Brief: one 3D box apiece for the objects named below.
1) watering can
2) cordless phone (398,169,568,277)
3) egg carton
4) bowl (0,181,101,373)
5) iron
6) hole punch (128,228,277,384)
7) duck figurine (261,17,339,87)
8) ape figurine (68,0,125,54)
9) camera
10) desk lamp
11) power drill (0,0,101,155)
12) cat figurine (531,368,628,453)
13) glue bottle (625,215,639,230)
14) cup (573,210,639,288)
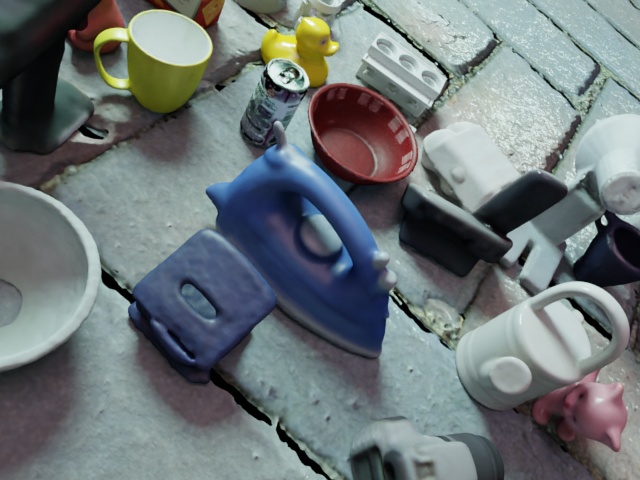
[{"bbox_3d":[0.240,0.117,0.618,0.101,0.193,0.173,40,51,-1],"label":"watering can"},{"bbox_3d":[0.193,-0.048,0.701,0.148,0.184,0.094,26,52,-12],"label":"cordless phone"},{"bbox_3d":[0.214,-0.099,0.819,0.107,0.069,0.150,-27,76,-37],"label":"egg carton"},{"bbox_3d":[-0.271,0.039,0.469,0.168,0.074,0.167,14,56,-20],"label":"bowl"},{"bbox_3d":[0.005,0.002,0.598,0.258,0.141,0.119,47,51,6],"label":"iron"},{"bbox_3d":[-0.109,0.062,0.532,0.108,0.091,0.101,45,51,4],"label":"hole punch"},{"bbox_3d":[-0.024,-0.268,0.786,0.105,0.086,0.077,20,53,-16],"label":"duck figurine"},{"bbox_3d":[-0.259,-0.262,0.652,0.076,0.092,0.078,17,54,-18],"label":"ape figurine"},{"bbox_3d":[0.114,0.236,0.537,0.137,0.100,0.143,3,60,-27],"label":"camera"},{"bbox_3d":[0.365,-0.054,0.779,0.118,0.213,0.204,42,51,1],"label":"desk lamp"},{"bbox_3d":[-0.252,-0.187,0.534,0.076,0.208,0.230,31,51,-7],"label":"power drill"},{"bbox_3d":[0.314,0.183,0.665,0.067,0.117,0.128,35,51,-4],"label":"cat figurine"},{"bbox_3d":[0.505,-0.017,0.857,0.037,0.173,0.078,6,58,-25],"label":"glue bottle"},{"bbox_3d":[0.413,0.020,0.835,0.092,0.094,0.117,-5,64,-31],"label":"cup"}]
